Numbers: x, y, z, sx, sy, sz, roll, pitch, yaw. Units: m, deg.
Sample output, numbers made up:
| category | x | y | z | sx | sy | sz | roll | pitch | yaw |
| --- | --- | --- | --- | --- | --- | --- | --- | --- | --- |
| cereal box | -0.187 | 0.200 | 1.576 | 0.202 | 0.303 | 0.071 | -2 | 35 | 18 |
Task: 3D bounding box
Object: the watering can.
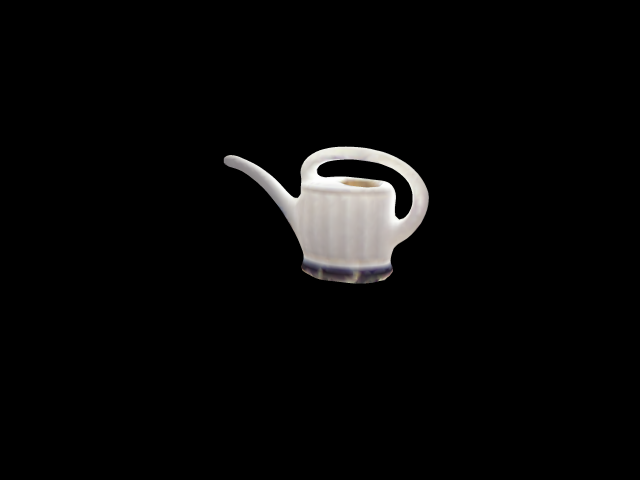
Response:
| category | x | y | z | sx | sy | sz | roll | pitch | yaw |
| --- | --- | --- | --- | --- | --- | --- | --- | --- | --- |
| watering can | 0.003 | -0.043 | 0.850 | 0.348 | 0.222 | 0.105 | 5 | 13 | 19 |
